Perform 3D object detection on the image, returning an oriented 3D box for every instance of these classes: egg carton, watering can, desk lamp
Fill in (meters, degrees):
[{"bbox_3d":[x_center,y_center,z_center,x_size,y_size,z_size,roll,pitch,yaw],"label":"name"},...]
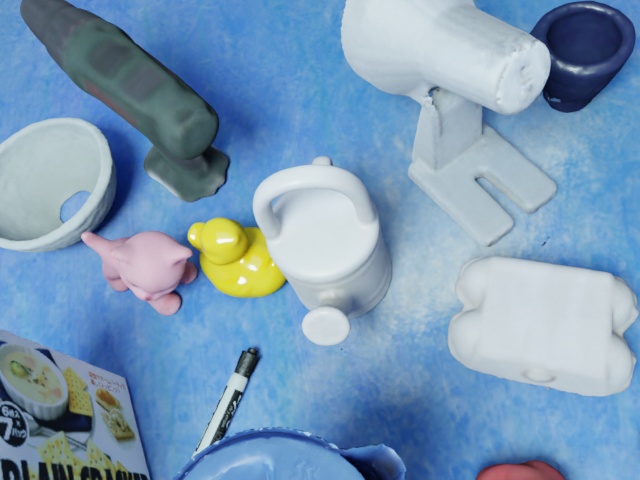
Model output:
[{"bbox_3d":[0.189,0.072,0.492,0.150,0.069,0.107,8,68,16],"label":"egg carton"},{"bbox_3d":[0.007,0.001,0.494,0.101,0.194,0.172,-27,63,-1],"label":"watering can"},{"bbox_3d":[0.125,-0.131,0.519,0.118,0.214,0.202,-38,64,-6],"label":"desk lamp"}]

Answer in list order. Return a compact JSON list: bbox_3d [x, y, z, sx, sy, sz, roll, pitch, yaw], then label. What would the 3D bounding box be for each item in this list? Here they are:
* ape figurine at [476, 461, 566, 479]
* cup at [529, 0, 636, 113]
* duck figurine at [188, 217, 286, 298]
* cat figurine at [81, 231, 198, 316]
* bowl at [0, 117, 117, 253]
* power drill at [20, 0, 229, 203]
[{"bbox_3d":[0.157,0.200,0.428,0.076,0.092,0.077,-30,63,-2],"label":"ape figurine"},{"bbox_3d":[0.244,-0.174,0.580,0.117,0.095,0.091,-3,65,11],"label":"cup"},{"bbox_3d":[-0.084,0.010,0.571,0.104,0.086,0.077,17,70,19],"label":"duck figurine"},{"bbox_3d":[-0.179,0.021,0.568,0.127,0.118,0.067,20,71,20],"label":"cat figurine"},{"bbox_3d":[-0.298,-0.052,0.652,0.167,0.075,0.167,-5,65,10],"label":"bowl"},{"bbox_3d":[-0.182,-0.133,0.589,0.229,0.209,0.076,34,77,24],"label":"power drill"}]
